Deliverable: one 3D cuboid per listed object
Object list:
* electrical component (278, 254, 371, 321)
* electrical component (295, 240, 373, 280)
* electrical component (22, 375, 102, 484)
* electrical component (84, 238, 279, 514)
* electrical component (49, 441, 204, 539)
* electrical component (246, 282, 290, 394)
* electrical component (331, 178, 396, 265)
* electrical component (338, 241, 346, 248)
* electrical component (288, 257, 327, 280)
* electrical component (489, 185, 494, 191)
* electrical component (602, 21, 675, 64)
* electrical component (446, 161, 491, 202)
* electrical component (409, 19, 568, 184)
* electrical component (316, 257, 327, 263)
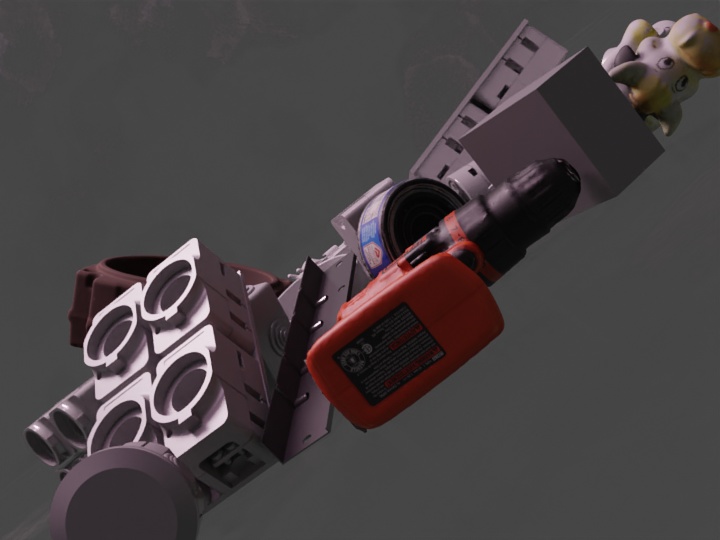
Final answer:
[{"bbox_3d":[-0.030,0.035,0.885,0.099,0.064,0.099,-38,5,4],"label":"electrical component"},{"bbox_3d":[0.000,0.000,0.995,0.121,0.063,0.079,-42,7,-37],"label":"electrical component"},{"bbox_3d":[-0.268,0.173,1.087,0.060,0.105,0.186,-42,6,-37],"label":"electrical component"},{"bbox_3d":[-0.125,0.073,0.725,0.105,0.060,0.186,-37,38,14],"label":"electrical component"},{"bbox_3d":[-0.127,0.136,0.600,0.080,0.080,0.051,-38,-1,0],"label":"electrical component"},{"bbox_3d":[-0.094,0.063,0.841,0.100,0.099,0.048,-15,20,36],"label":"electrical component"},{"bbox_3d":[0.030,-0.022,0.828,0.056,0.089,0.050,-39,5,-12],"label":"electrical component"},{"bbox_3d":[0.022,-0.023,1.099,0.095,0.053,0.059,-35,6,33],"label":"electrical component"},{"bbox_3d":[-0.038,0.008,1.160,0.079,0.043,0.077,8,-24,-32],"label":"electrical component"},{"bbox_3d":[0.130,-0.069,0.846,0.046,0.040,0.040,-42,3,26],"label":"electrical component"},{"bbox_3d":[0.246,-0.186,0.970,0.079,0.044,0.077,-2,32,50],"label":"electrical component"},{"bbox_3d":[0.109,-0.070,0.917,0.047,0.055,0.055,-35,5,-7],"label":"electrical component"},{"bbox_3d":[0.125,-0.136,1.049,0.186,0.060,0.105,-53,-8,-9],"label":"electrical component"},{"bbox_3d":[-0.034,0.023,1.068,0.078,0.058,0.057,-33,10,46],"label":"electrical component"}]
